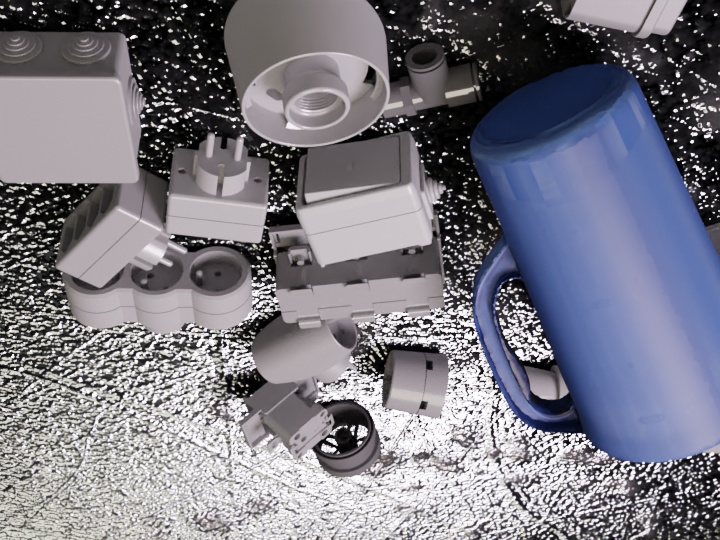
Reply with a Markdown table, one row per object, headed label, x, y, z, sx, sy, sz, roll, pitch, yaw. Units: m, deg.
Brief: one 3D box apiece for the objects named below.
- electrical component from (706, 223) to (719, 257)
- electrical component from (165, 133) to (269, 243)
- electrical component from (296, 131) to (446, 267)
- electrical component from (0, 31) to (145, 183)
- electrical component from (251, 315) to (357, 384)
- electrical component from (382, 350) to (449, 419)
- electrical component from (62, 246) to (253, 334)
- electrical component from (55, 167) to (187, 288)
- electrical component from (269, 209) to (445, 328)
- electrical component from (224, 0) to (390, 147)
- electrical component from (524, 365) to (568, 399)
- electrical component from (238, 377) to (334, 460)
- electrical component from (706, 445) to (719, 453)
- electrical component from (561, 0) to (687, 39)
| label | x | y | z | sx | sy | sz | roll | pitch | yaw |
| --- | --- | --- | --- | --- | --- | --- | --- | --- | --- |
| electrical component | 0.256 | 0.030 | 0.835 | 0.186 | 0.060 | 0.105 | -18 | 138 | 19 |
| electrical component | -0.094 | -0.063 | 0.721 | 0.066 | 0.047 | 0.076 | 6 | 140 | -9 |
| electrical component | 0.009 | -0.052 | 0.724 | 0.096 | 0.061 | 0.061 | -12 | 132 | 12 |
| electrical component | -0.185 | -0.101 | 0.670 | 0.100 | 0.048 | 0.099 | 0 | 141 | -2 |
| electrical component | -0.034 | 0.067 | 0.883 | 0.077 | 0.044 | 0.079 | -26 | 135 | 27 |
| electrical component | 0.046 | 0.096 | 0.914 | 0.047 | 0.055 | 0.055 | 9 | 139 | -7 |
| electrical component | -0.151 | 0.023 | 0.819 | 0.138 | 0.052 | 0.073 | 1 | 140 | -2 |
| electrical component | -0.160 | -0.024 | 0.766 | 0.076 | 0.047 | 0.083 | 28 | 132 | -31 |
| electrical component | 0.000 | 0.000 | 0.788 | 0.121 | 0.063 | 0.078 | -6 | 140 | 5 |
| electrical component | -0.031 | -0.123 | 0.655 | 0.099 | 0.064 | 0.099 | -7 | 151 | -4 |
| electrical component | 0.163 | 0.105 | 0.935 | 0.055 | 0.045 | 0.045 | 1 | 140 | -3 |
| electrical component | -0.061 | 0.125 | 0.927 | 0.081 | 0.064 | 0.042 | -40 | 147 | -21 |
| electrical component | 0.333 | 0.111 | 0.935 | 0.150 | 0.061 | 0.089 | 4 | 140 | -7 |
| electrical component | 0.149 | -0.186 | 0.556 | 0.057 | 0.078 | 0.113 | 9 | 139 | -9 |
